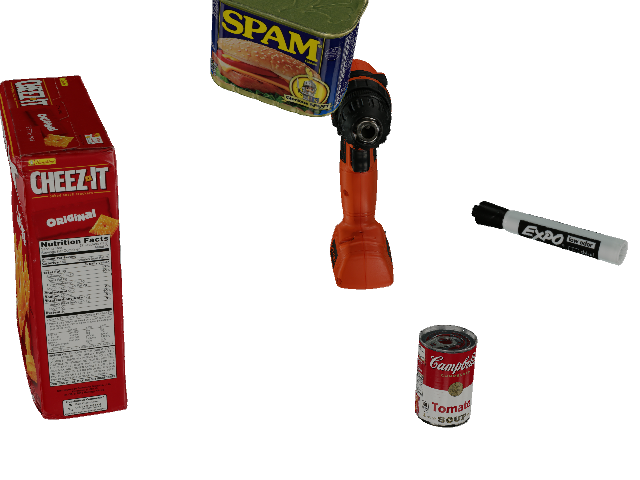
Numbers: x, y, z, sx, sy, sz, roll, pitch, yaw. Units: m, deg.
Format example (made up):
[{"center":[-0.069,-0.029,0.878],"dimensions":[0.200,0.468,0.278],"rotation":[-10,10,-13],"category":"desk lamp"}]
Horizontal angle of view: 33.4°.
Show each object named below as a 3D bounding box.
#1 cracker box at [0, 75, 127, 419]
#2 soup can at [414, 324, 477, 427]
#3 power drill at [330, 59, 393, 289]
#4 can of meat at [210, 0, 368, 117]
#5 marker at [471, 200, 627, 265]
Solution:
[{"center":[-0.198,0.002,0.809],"dimensions":[0.072,0.214,0.164],"rotation":[-7,28,-19],"category":"cracker box"},{"center":[0.146,0.159,1.255],"dimensions":[0.068,0.102,0.068],"rotation":[1,21,-1],"category":"soup can"},{"center":[0.037,-0.056,0.943],"dimensions":[0.057,0.188,0.184],"rotation":[0,22,0],"category":"power drill"},{"center":[-0.025,-0.137,0.720],"dimensions":[0.102,0.057,0.084],"rotation":[21,-36,8],"category":"can of meat"},{"center":[0.169,-0.007,0.799],"dimensions":[0.121,0.020,0.020],"rotation":[19,10,32],"category":"marker"}]
